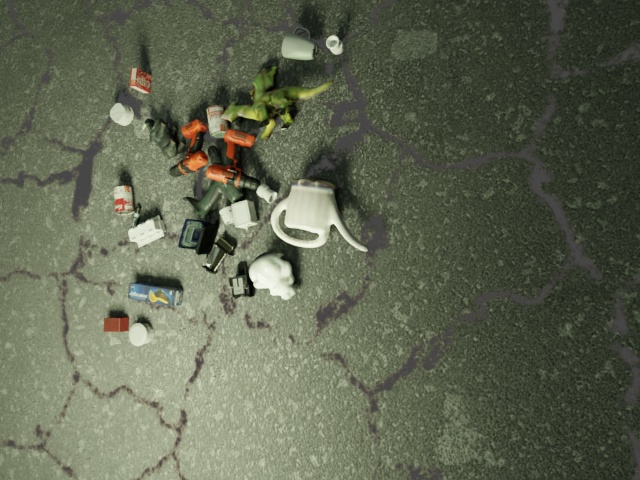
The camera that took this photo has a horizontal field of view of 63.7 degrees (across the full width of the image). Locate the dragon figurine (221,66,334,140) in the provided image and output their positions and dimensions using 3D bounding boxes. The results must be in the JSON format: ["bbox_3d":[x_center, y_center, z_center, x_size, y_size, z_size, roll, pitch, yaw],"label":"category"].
[{"bbox_3d":[-0.158,-0.497,1.746,0.407,0.121,0.247,-29,67,15],"label":"dragon figurine"}]

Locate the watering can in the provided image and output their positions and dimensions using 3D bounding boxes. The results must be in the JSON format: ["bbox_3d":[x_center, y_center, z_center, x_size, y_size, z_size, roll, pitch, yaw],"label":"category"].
[{"bbox_3d":[0.005,-0.082,1.627,0.348,0.103,0.225,9,87,23],"label":"watering can"}]

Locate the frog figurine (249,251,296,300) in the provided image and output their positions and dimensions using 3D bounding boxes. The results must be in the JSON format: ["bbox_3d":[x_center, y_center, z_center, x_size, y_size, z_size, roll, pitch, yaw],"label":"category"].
[{"bbox_3d":[-0.151,0.122,1.663,0.137,0.120,0.162,-25,64,-1],"label":"frog figurine"}]
